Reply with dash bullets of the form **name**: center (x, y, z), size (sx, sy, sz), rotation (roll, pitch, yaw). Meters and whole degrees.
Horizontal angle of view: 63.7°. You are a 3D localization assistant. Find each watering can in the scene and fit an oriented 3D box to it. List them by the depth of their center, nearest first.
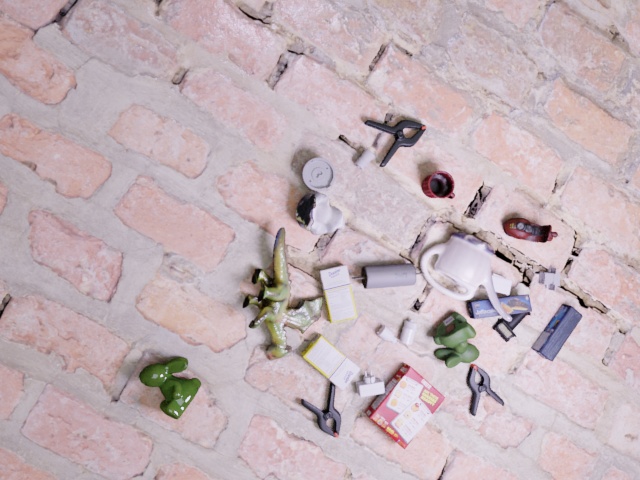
- **watering can**: center (0.511, 0.106, 1.717), size (0.349, 0.103, 0.225), rotation (28, 86, 11)

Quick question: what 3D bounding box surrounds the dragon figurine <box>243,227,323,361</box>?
- **dragon figurine**: center (-0.100, 0.188, 1.642), size (0.241, 0.122, 0.412), rotation (23, 86, -26)

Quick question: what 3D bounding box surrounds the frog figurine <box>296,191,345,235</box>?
- **frog figurine**: center (0.005, -0.084, 1.669), size (0.159, 0.122, 0.138), rotation (7, 77, -45)
